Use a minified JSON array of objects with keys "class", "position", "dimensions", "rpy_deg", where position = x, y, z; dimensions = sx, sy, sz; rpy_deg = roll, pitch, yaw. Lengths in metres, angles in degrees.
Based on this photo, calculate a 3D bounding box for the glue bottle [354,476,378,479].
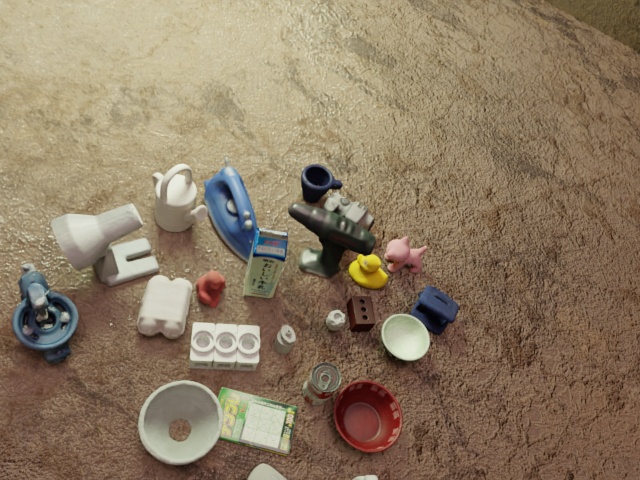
[{"class":"glue bottle","position":[0.097,0.504,1.142],"dimensions":[0.037,0.173,0.078],"rpy_deg":[4,56,-13]}]

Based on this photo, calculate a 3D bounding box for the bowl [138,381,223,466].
[{"class":"bowl","position":[-0.284,0.380,1.172],"dimensions":[0.167,0.074,0.167],"rpy_deg":[8,56,-11]}]

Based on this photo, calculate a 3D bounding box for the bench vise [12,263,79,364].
[{"class":"bench vise","position":[-0.580,0.130,1.160],"dimensions":[0.207,0.219,0.122],"rpy_deg":[43,56,13]}]

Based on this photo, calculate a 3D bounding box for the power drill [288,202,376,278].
[{"class":"power drill","position":[0.013,0.005,1.425],"dimensions":[0.230,0.208,0.075],"rpy_deg":[16,54,-6]}]

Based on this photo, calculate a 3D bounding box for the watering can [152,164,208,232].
[{"class":"watering can","position":[-0.345,-0.109,1.403],"dimensions":[0.173,0.194,0.101],"rpy_deg":[24,54,0]}]

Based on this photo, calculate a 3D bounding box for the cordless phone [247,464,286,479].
[{"class":"cordless phone","position":[-0.071,0.488,1.095],"dimensions":[0.147,0.185,0.094],"rpy_deg":[36,55,9]}]

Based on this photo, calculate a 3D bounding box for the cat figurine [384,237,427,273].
[{"class":"cat figurine","position":[0.224,0.034,1.524],"dimensions":[0.128,0.117,0.067],"rpy_deg":[-1,58,-17]}]

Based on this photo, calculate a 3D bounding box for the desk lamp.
[{"class":"desk lamp","position":[-0.473,0.007,1.276],"dimensions":[0.204,0.213,0.117],"rpy_deg":[-19,64,-26]}]

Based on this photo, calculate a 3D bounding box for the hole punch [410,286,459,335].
[{"class":"hole punch","position":[0.300,0.169,1.473],"dimensions":[0.108,0.091,0.101],"rpy_deg":[33,55,7]}]

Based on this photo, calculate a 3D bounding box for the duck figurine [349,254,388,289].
[{"class":"duck figurine","position":[0.134,0.075,1.489],"dimensions":[0.104,0.086,0.077],"rpy_deg":[29,54,4]}]

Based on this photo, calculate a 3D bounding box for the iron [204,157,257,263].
[{"class":"iron","position":[-0.209,-0.079,1.456],"dimensions":[0.119,0.141,0.258],"rpy_deg":[-15,63,-24]}]

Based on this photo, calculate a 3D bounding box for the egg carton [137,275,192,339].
[{"class":"egg carton","position":[-0.353,0.152,1.305],"dimensions":[0.107,0.069,0.150],"rpy_deg":[9,56,-10]}]

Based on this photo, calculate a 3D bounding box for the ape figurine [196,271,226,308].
[{"class":"ape figurine","position":[-0.255,0.106,1.351],"dimensions":[0.078,0.092,0.076],"rpy_deg":[-32,70,-31]}]

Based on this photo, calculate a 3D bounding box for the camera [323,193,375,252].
[{"class":"camera","position":[0.060,-0.044,1.537],"dimensions":[0.143,0.100,0.137],"rpy_deg":[32,55,6]}]

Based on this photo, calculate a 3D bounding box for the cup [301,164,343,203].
[{"class":"cup","position":[-0.002,-0.146,1.590],"dimensions":[0.118,0.095,0.091],"rpy_deg":[13,55,-8]}]
